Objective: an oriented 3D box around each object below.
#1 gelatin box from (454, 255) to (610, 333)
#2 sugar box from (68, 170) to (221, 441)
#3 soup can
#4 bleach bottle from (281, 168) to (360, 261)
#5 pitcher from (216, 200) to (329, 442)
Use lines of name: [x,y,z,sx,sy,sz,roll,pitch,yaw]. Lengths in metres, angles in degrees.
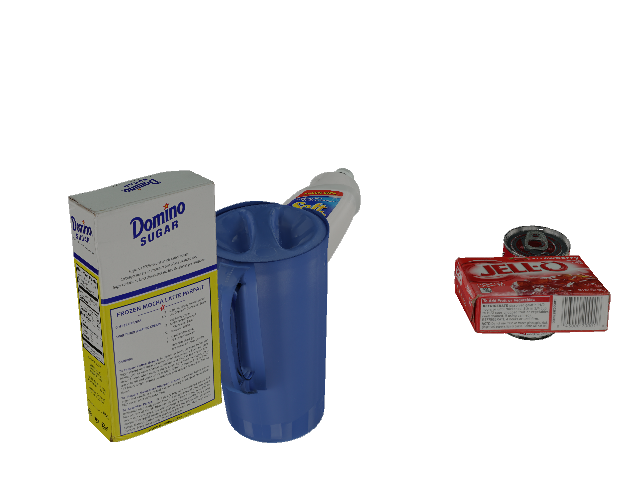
gelatin box: [0.138,0.034,0.708,0.089,0.030,0.073,-1,18,-2]
sugar box: [-0.119,0.045,0.738,0.093,0.176,0.048,-17,28,-35]
soup can: [0.222,0.045,1.118,0.068,0.102,0.068,0,31,0]
bleach bottle: [-0.019,-0.021,1.333,0.103,0.068,0.250,7,34,19]
pitcher: [-0.058,0.093,1.111,0.149,0.243,0.145,-14,31,-21]
